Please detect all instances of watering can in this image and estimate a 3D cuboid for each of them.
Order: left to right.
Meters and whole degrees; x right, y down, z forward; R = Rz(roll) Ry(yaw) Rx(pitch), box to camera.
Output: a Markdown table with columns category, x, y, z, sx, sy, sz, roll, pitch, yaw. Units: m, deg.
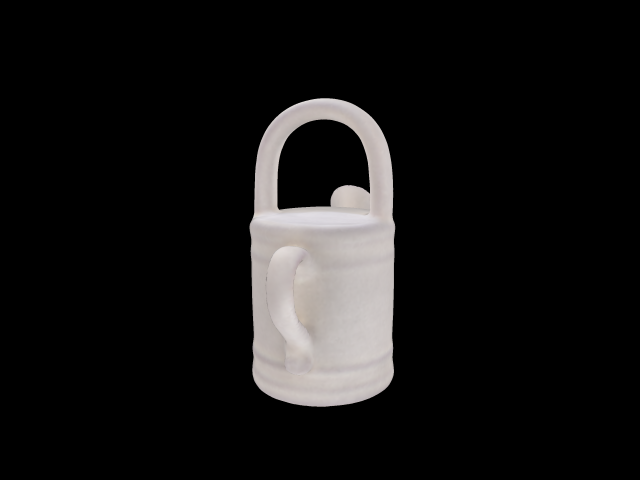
| category | x | y | z | sx | sy | sz | roll | pitch | yaw |
| --- | --- | --- | --- | --- | --- | --- | --- | --- | --- |
| watering can | 0.001 | 0.001 | 0.401 | 0.101 | 0.194 | 0.172 | -1 | 11 | -5 |
